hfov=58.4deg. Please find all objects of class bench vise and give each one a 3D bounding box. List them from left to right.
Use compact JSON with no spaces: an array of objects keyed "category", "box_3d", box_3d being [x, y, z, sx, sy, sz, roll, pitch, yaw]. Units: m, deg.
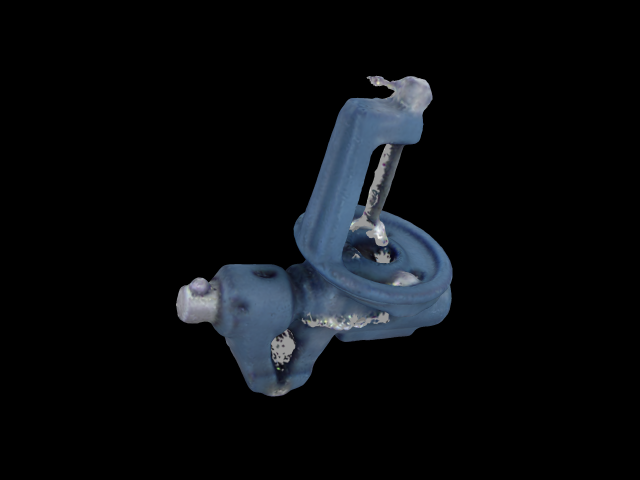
[{"category":"bench vise","box_3d":[0.011,0.007,0.393,0.208,0.220,0.121,-27,45,-31]}]
